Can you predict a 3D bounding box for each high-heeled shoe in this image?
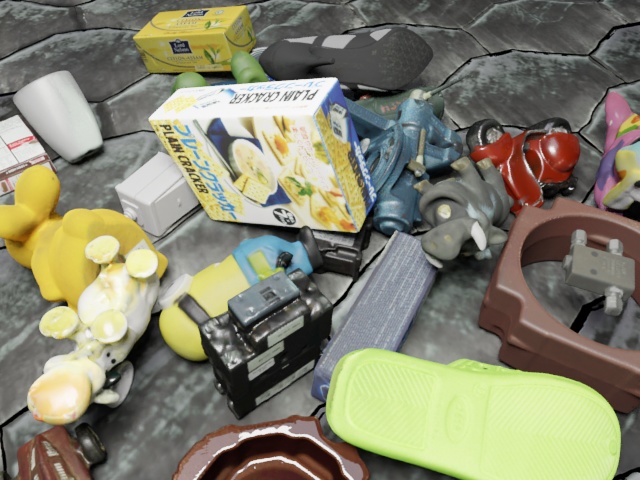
[{"bbox_3d":[0.038,-0.257,0.773,0.249,0.086,0.145,-15,22,-38],"label":"high-heeled shoe"}]

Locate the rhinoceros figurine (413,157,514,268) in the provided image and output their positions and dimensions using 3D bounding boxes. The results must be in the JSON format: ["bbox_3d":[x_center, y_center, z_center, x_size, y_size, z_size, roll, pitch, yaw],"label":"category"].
[{"bbox_3d":[0.158,-0.028,0.592,0.190,0.073,0.112,-24,88,-55],"label":"rhinoceros figurine"}]

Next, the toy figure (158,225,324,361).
[{"bbox_3d":[-0.079,0.053,0.552,0.180,0.082,0.089,-26,56,-11],"label":"toy figure"}]

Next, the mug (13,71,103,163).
[{"bbox_3d":[-0.353,-0.158,0.734,0.081,0.110,0.107,-39,103,-37],"label":"mug"}]

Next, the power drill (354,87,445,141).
[{"bbox_3d":[0.056,-0.222,0.814,0.232,0.085,0.207,-11,46,-13],"label":"power drill"}]

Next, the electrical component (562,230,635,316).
[{"bbox_3d":[0.271,0.031,0.526,0.063,0.021,0.094,16,51,12],"label":"electrical component"}]

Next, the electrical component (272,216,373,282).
[{"bbox_3d":[-0.001,-0.002,0.641,0.119,0.047,0.075,17,50,10],"label":"electrical component"}]

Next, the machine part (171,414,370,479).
[{"bbox_3d":[-0.037,0.231,0.431,0.179,0.056,0.179,2,50,-2],"label":"machine part"}]

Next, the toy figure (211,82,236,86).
[{"bbox_3d":[-0.103,-0.216,0.817,0.154,0.057,0.064,-9,56,-16],"label":"toy figure"}]

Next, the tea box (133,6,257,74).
[{"bbox_3d":[-0.202,-0.326,0.878,0.170,0.068,0.098,3,48,19],"label":"tea box"}]

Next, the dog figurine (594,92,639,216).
[{"bbox_3d":[0.412,-0.115,0.676,0.109,0.191,0.219,9,64,14],"label":"dog figurine"}]

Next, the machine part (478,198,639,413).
[{"bbox_3d":[0.286,0.062,0.571,0.201,0.087,0.201,22,50,16],"label":"machine part"}]

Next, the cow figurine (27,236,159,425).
[{"bbox_3d":[-0.196,0.088,0.476,0.068,0.098,0.167,14,53,2],"label":"cow figurine"}]

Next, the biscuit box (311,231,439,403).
[{"bbox_3d":[0.064,0.083,0.560,0.063,0.059,0.203,25,52,16],"label":"biscuit box"}]

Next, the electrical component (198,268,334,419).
[{"bbox_3d":[-0.048,0.090,0.501,0.115,0.134,0.058,-30,57,-27],"label":"electrical component"}]

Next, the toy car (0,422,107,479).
[{"bbox_3d":[-0.194,0.234,0.426,0.089,0.053,0.202,-29,57,-21],"label":"toy car"}]

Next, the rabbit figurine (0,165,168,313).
[{"bbox_3d":[-0.280,0.009,0.571,0.173,0.162,0.122,14,60,33],"label":"rabbit figurine"}]

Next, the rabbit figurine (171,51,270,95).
[{"bbox_3d":[-0.115,-0.172,0.734,0.170,0.159,0.121,-2,37,-24],"label":"rabbit figurine"}]

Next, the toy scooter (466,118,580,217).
[{"bbox_3d":[0.279,-0.091,0.706,0.184,0.075,0.135,-5,72,-27],"label":"toy scooter"}]

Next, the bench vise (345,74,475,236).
[{"bbox_3d":[0.067,-0.130,0.673,0.240,0.129,0.223,26,74,-20],"label":"bench vise"}]
